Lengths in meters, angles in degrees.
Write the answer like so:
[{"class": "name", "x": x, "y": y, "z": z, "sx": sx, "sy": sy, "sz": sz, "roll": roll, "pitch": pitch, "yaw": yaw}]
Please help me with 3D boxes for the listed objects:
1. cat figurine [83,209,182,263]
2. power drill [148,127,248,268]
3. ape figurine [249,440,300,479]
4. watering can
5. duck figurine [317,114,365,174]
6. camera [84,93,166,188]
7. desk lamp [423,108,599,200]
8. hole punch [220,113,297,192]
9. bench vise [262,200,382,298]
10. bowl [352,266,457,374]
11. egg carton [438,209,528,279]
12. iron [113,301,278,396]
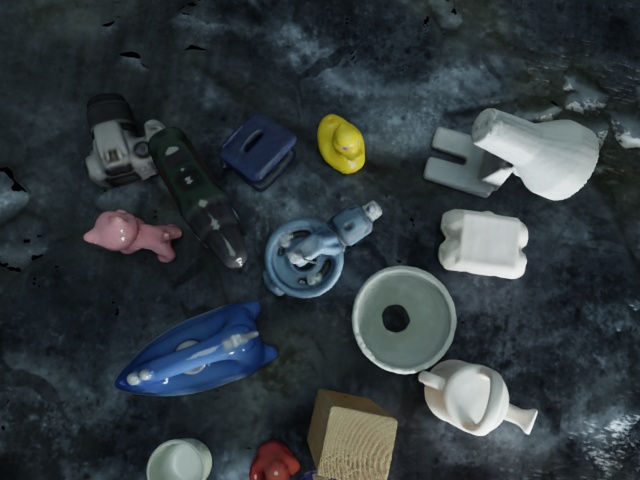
[{"class": "cat figurine", "x": -0.287, "y": -0.010, "z": 0.882, "sx": 0.128, "sy": 0.117, "sz": 0.067, "roll": 9, "pitch": 81, "yaw": -4}, {"class": "power drill", "x": -0.170, "y": -0.050, "z": 0.852, "sx": 0.076, "sy": 0.208, "sz": 0.229, "roll": -32, "pitch": 86, "yaw": -8}, {"class": "ape figurine", "x": -0.068, "y": 0.346, "z": 0.864, "sx": 0.078, "sy": 0.092, "sz": 0.076, "roll": 1, "pitch": 82, "yaw": -5}, {"class": "watering can", "x": 0.236, "y": 0.236, "z": 0.855, "sx": 0.173, "sy": 0.194, "sz": 0.101, "roll": 1, "pitch": 82, "yaw": -5}, {"class": "duck figurine", "x": 0.038, "y": -0.167, "z": 0.949, "sx": 0.077, "sy": 0.086, "sz": 0.104, "roll": -29, "pitch": 85, "yaw": -8}, {"class": "camera", "x": -0.310, "y": -0.168, "z": 0.911, "sx": 0.143, "sy": 0.100, "sz": 0.137, "roll": -17, "pitch": 84, "yaw": -7}, {"class": "desk lamp", "x": 0.292, "y": -0.133, "z": 0.902, "sx": 0.203, "sy": 0.213, "sz": 0.118, "roll": 15, "pitch": 81, "yaw": -2}, {"class": "hole punch", "x": -0.103, "y": -0.146, "z": 0.931, "sx": 0.101, "sy": 0.091, "sz": 0.109, "roll": 40, "pitch": 81, "yaw": 2}, {"class": "bench vise", "x": -0.002, "y": -0.004, "z": 0.855, "sx": 0.121, "sy": 0.219, "sz": 0.207, "roll": 37, "pitch": 81, "yaw": 1}, {"class": "bowl", "x": 0.129, "y": 0.128, "z": 0.921, "sx": 0.167, "sy": 0.074, "sz": 0.167, "roll": 1, "pitch": 82, "yaw": -5}, {"class": "egg carton", "x": 0.271, "y": 0.006, "z": 0.954, "sx": 0.150, "sy": 0.069, "sz": 0.107, "roll": 7, "pitch": 81, "yaw": -4}, {"class": "iron", "x": -0.198, "y": 0.178, "z": 0.851, "sx": 0.258, "sy": 0.141, "sz": 0.118, "roll": -21, "pitch": 84, "yaw": -7}]
